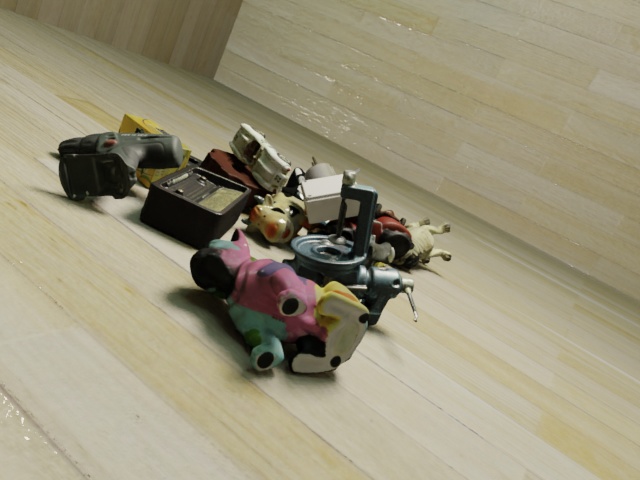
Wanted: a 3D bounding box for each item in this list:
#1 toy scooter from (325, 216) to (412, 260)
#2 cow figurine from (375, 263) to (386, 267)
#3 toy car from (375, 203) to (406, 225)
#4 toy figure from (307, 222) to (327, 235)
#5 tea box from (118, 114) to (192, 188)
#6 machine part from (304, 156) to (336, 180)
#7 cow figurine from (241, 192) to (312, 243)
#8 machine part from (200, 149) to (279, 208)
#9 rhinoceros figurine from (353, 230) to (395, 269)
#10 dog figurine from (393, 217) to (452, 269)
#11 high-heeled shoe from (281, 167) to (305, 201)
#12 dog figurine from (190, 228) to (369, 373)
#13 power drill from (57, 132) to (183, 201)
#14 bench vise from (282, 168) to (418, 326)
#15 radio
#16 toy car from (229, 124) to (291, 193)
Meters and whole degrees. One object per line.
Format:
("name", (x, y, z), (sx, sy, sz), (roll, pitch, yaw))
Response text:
("toy scooter", (0.094, -0.025, 1.097), (0.184, 0.075, 0.135), (10, 24, -16))
("cow figurine", (0.105, 0.017, 1.181), (0.098, 0.068, 0.167), (31, 17, 17))
("toy car", (0.156, -0.051, 1.387), (0.089, 0.053, 0.202), (32, -14, -6))
("toy figure", (-0.001, -0.005, 1.102), (0.058, 0.064, 0.154), (9, 19, -8))
("tea box", (-0.341, -0.175, 1.077), (0.170, 0.098, 0.068), (34, 17, 37))
("machine part", (0.025, -0.101, 1.309), (0.079, 0.079, 0.243), (7, 51, -49))
("cow figurine", (-0.083, -0.047, 1.080), (0.127, 0.085, 0.195), (29, 17, -9))
("machine part", (-0.176, -0.136, 1.182), (0.179, 0.056, 0.179), (29, 20, -12))
("rhinoceros figurine", (0.053, 0.033, 0.975), (0.190, 0.112, 0.073), (0, 26, -39))
("dog figurine", (0.214, 0.011, 1.347), (0.190, 0.121, 0.172), (-9, -1, -35))
("high-heeled shoe", (-0.034, -0.117, 1.405), (0.145, 0.086, 0.248), (37, 19, 14))
("dog figurine", (-0.063, 0.067, 0.698), (0.191, 0.108, 0.219), (12, 17, -36))
("power drill", (-0.358, -0.130, 0.900), (0.232, 0.085, 0.207), (-1, 18, -1))
("bench vise", (0.051, 0.014, 0.831), (0.224, 0.240, 0.129), (10, 19, 3))
("radio", (-0.214, -0.065, 0.951), (0.131, 0.073, 0.230), (24, 15, -2))
("toy car", (-0.130, -0.179, 1.162), (0.056, 0.073, 0.202), (15, 27, -48))
